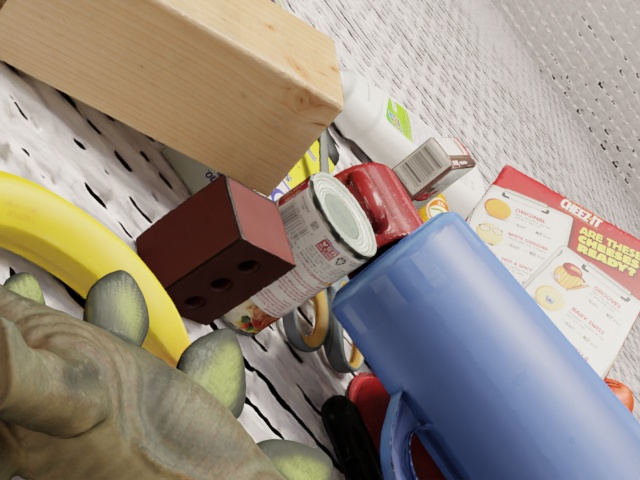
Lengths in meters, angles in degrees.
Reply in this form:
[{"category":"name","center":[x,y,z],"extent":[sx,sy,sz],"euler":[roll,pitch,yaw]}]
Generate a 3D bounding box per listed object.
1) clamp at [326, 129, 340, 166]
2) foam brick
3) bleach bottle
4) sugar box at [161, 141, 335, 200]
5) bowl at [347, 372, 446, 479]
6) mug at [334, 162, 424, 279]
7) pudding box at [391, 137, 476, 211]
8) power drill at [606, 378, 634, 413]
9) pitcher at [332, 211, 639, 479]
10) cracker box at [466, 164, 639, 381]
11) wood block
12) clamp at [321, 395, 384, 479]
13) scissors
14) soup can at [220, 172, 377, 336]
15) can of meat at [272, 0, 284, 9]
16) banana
[{"category":"clamp","center":[-0.029,-0.158,0.984],"extent":[0.120,0.039,0.171],"euler":[-106,170,-55]},{"category":"foam brick","center":[-0.065,0.007,0.648],"extent":[0.052,0.078,0.051],"euler":[28,36,-47]},{"category":"bleach bottle","center":[0.080,-0.110,1.148],"extent":[0.250,0.068,0.102],"euler":[38,27,-34]},{"category":"sugar box","center":[-0.049,-0.062,0.823],"extent":[0.093,0.048,0.176],"euler":[55,20,-7]},{"category":"bowl","center":[0.089,0.159,0.795],"extent":[0.162,0.055,0.162],"euler":[45,24,-28]},{"category":"mug","center":[0.040,-0.015,0.875],"extent":[0.081,0.093,0.117],"euler":[62,-4,27]},{"category":"pudding box","center":[0.084,-0.049,0.997],"extent":[0.039,0.114,0.090],"euler":[56,21,8]},{"category":"power drill","center":[0.241,0.185,1.009],"extent":[0.187,0.057,0.184],"euler":[-100,-166,-68]},{"category":"pitcher","center":[0.110,0.110,0.698],"extent":[0.243,0.145,0.149],"euler":[52,19,4]},{"category":"cracker box","center":[0.173,0.054,0.889],"extent":[0.164,0.072,0.213],"euler":[32,49,11]},{"category":"wood block","center":[-0.096,-0.126,0.679],"extent":[0.205,0.091,0.090],"euler":[27,33,-25]},{"category":"clamp","center":[0.051,0.204,0.673],"extent":[0.210,0.036,0.164],"euler":[50,24,-17]},{"category":"scissors","center":[-0.005,0.001,0.794],"extent":[0.096,0.016,0.202],"euler":[0,76,-55]},{"category":"soup can","center":[-0.023,0.009,0.700],"extent":[0.068,0.102,0.068],"euler":[45,24,-27]},{"category":"can of meat","center":[-0.086,-0.155,0.798],"extent":[0.057,0.102,0.083],"euler":[54,24,-5]},{"category":"banana","center":[-0.138,0.009,0.550],"extent":[0.197,0.037,0.069],"euler":[32,48,-45]}]
